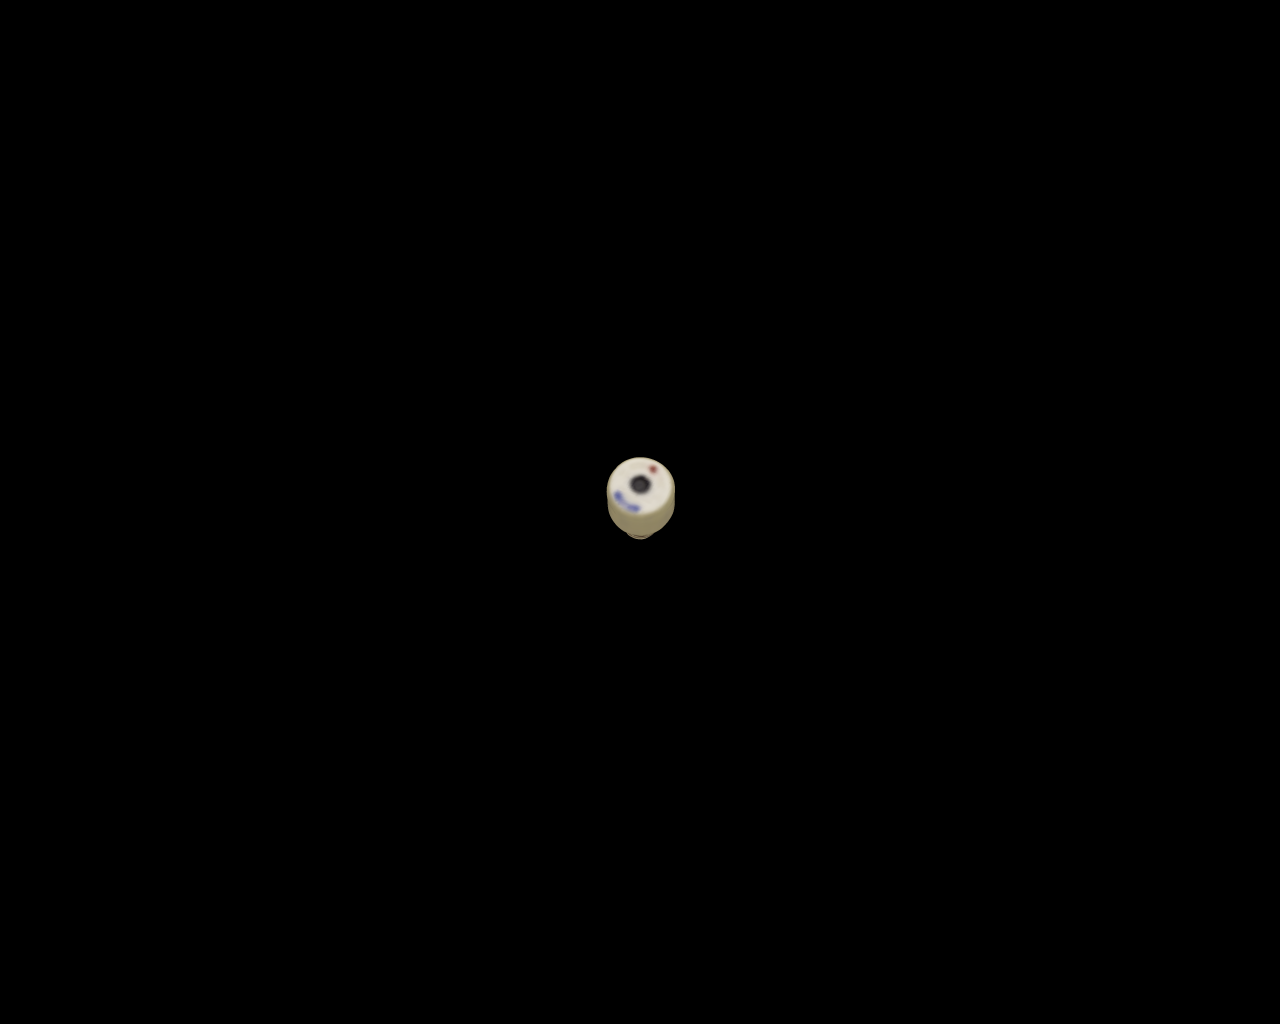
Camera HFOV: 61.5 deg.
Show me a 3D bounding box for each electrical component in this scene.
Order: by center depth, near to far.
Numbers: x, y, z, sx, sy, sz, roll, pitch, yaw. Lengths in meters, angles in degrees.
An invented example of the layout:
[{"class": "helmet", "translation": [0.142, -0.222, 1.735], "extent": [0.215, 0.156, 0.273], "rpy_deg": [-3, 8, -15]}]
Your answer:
[{"class": "electrical component", "translation": [0.001, -0.003, 0.650], "extent": [0.040, 0.040, 0.078], "rpy_deg": [0, -24, 0]}]
